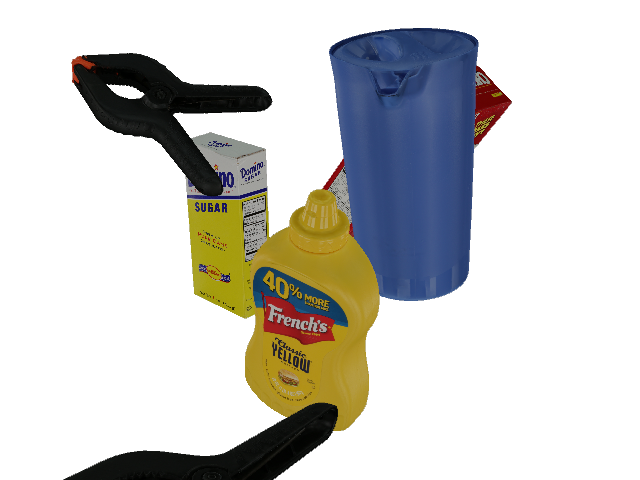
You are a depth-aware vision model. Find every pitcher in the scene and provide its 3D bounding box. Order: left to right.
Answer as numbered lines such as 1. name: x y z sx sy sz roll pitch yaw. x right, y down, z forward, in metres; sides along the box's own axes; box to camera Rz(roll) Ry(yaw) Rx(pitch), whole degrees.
1. pitcher: 0.086 -0.076 1.009 0.149 0.243 0.145 -18 28 -27

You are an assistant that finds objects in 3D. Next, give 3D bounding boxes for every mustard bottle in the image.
1. mustard bottle: -0.006 0.046 0.763 0.096 0.192 0.058 25 42 24

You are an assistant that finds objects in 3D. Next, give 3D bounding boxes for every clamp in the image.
1. clamp: -0.128 -0.120 0.918 0.171 0.120 0.039 33 -38 4
2. clamp: -0.056 0.137 0.576 0.209 0.036 0.165 0 19 -14

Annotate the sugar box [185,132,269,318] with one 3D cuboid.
1. sugar box: -0.096 -0.016 1.109 0.048 0.176 0.093 -23 29 -38

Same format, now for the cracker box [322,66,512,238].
1. cracker box: 0.097 -0.094 1.221 0.163 0.072 0.214 -22 -24 -45
